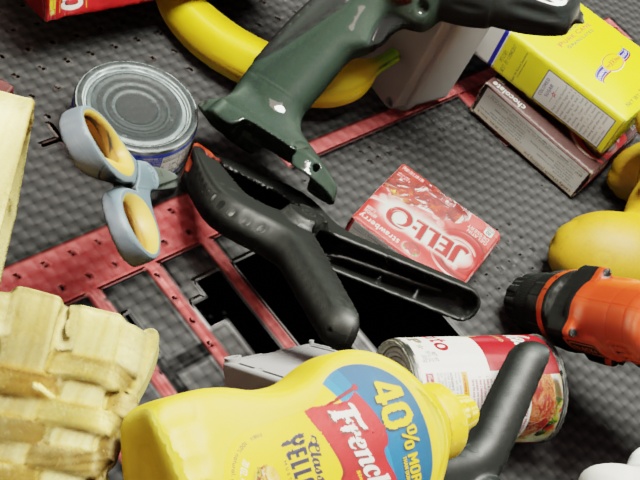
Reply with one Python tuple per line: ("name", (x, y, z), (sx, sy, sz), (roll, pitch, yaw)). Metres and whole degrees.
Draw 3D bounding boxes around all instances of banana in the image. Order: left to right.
("banana", (-0.043, -0.141, 0.793), (0.198, 0.037, 0.069), (20, 52, 5))

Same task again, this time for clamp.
("clamp", (-0.004, 0.001, 0.676), (0.210, 0.036, 0.164), (38, 21, 34))
("clamp", (0.095, 0.149, 0.586), (0.171, 0.039, 0.120), (-37, 94, -25))

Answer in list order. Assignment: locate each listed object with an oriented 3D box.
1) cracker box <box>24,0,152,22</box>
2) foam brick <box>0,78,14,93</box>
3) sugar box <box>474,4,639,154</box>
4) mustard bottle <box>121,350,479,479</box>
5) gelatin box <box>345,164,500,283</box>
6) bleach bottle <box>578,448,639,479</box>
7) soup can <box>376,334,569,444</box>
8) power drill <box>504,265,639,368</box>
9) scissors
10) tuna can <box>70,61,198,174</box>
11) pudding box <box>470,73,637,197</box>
("cracker box", (-0.144, -0.241, 0.794), (0.213, 0.072, 0.164), (-20, 47, -33))
("foam brick", (-0.232, -0.069, 0.653), (0.051, 0.053, 0.078), (31, 48, 3))
("sugar box", (0.184, -0.154, 0.845), (0.176, 0.048, 0.093), (42, 51, 12))
("mustard bottle", (0.005, 0.104, 0.508), (0.191, 0.058, 0.096), (-10, 80, -38))
("gelatin box", (0.071, -0.002, 0.742), (0.089, 0.030, 0.073), (37, 49, 8))
("bleach bottle", (0.121, 0.187, 0.520), (0.102, 0.068, 0.250), (35, 46, 10))
("soup can", (0.089, 0.092, 0.650), (0.102, 0.069, 0.068), (1, 54, -22))
("power drill", (0.219, 0.082, 0.678), (0.187, 0.185, 0.057), (32, 85, -14))
("scissors", (-0.098, -0.020, 0.612), (0.016, 0.201, 0.096), (-23, 75, 5))
("tuna can", (-0.126, -0.080, 0.718), (0.086, 0.034, 0.086), (12, 50, -15))
("pudding box", (0.191, -0.099, 0.863), (0.113, 0.039, 0.089), (41, 50, 13))
